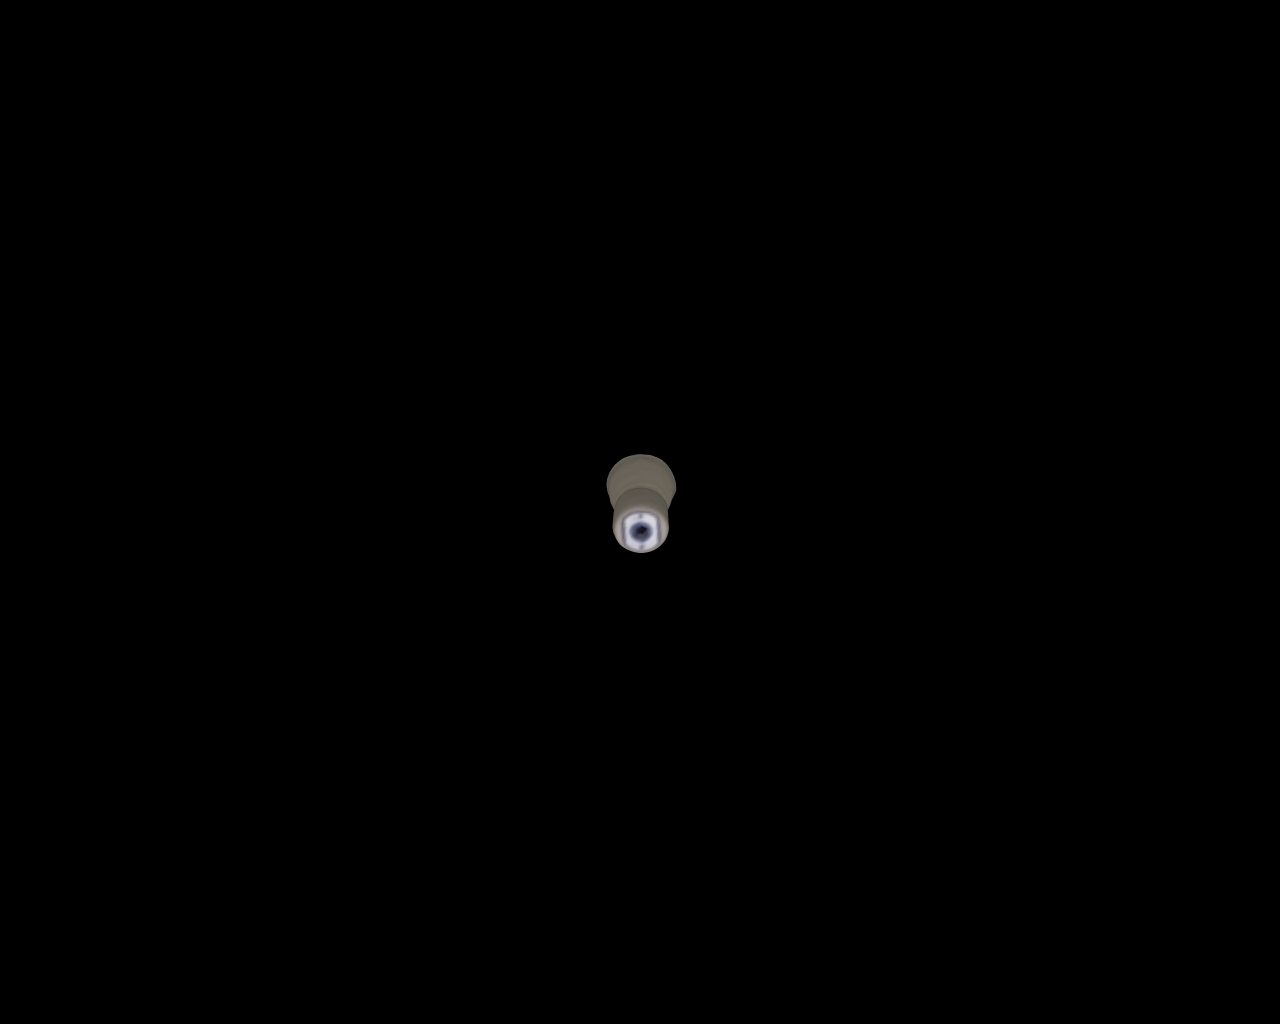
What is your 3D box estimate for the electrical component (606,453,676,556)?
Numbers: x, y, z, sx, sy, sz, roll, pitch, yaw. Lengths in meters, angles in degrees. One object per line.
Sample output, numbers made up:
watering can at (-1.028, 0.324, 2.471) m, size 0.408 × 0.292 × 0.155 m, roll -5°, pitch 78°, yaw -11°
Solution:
electrical component at (0.001, -0.003, 0.650) m, size 0.044 × 0.044 × 0.065 m, roll 0°, pitch 28°, yaw 0°
